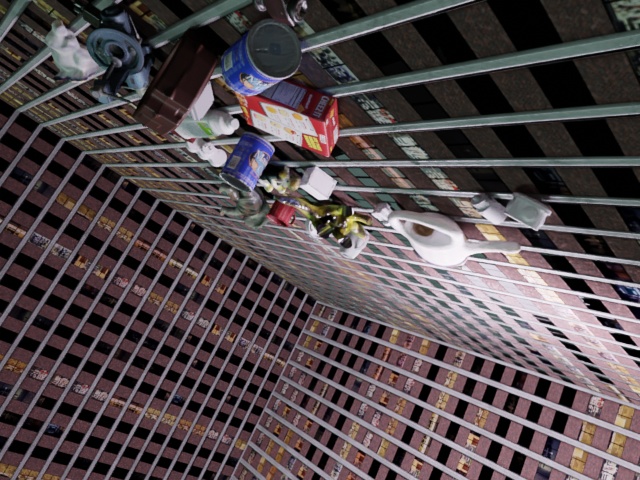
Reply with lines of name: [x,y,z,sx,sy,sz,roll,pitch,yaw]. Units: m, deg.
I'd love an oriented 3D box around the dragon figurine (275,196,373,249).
dragon figurine: [0.005,-0.080,1.597,0.407,0.122,0.245,26,-177,-28]

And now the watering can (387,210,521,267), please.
watering can: [0.339,0.007,1.327,0.350,0.105,0.221,20,166,28]

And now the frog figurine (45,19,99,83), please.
frog figurine: [-0.672,-0.514,1.386,0.139,0.124,0.156,26,132,36]
